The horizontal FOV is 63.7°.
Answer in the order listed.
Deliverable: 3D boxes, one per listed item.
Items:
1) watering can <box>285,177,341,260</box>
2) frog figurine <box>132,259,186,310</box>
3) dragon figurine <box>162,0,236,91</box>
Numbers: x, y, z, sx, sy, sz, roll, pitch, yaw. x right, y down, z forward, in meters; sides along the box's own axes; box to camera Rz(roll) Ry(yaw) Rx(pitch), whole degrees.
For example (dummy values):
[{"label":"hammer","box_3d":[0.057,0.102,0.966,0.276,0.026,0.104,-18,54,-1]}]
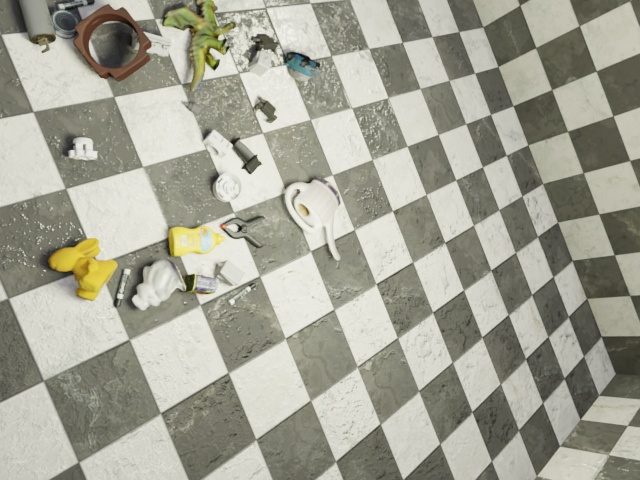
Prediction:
[{"label":"watering can","box_3d":[0.006,-0.103,2.037,0.345,0.103,0.228,48,56,-15]},{"label":"frog figurine","box_3d":[-0.517,0.137,1.612,0.161,0.120,0.139,-26,62,-27]},{"label":"dragon figurine","box_3d":[-0.462,-0.746,1.890,0.242,0.120,0.418,29,61,-8]}]
